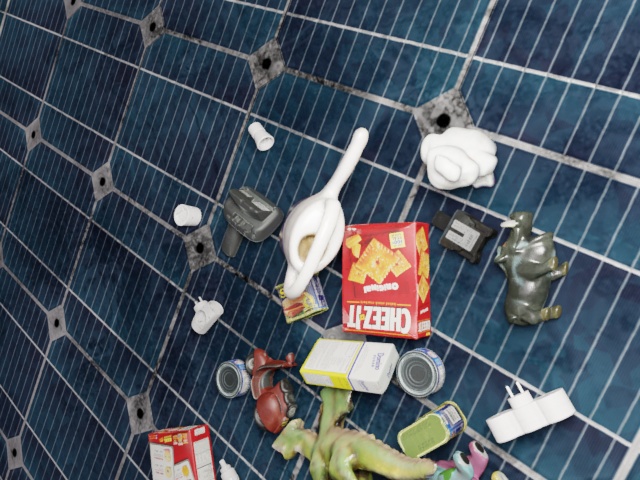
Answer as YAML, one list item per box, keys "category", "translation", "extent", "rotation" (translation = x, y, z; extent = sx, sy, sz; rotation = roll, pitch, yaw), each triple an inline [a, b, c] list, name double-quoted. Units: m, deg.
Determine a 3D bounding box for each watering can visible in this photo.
- category: "watering can"
  translation: [0.003, -0.052, 1.023]
  extent: [0.348, 0.103, 0.225]
  rotation: [-67, 13, 0]

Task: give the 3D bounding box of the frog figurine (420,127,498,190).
- category: "frog figurine"
  translation: [0.233, -0.145, 0.893]
  extent: [0.139, 0.159, 0.122]
  rotation: [34, 104, 32]

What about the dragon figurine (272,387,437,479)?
- category: "dragon figurine"
  translation: [0.046, 0.366, 0.975]
  extent: [0.404, 0.121, 0.248]
  rotation: [-37, 46, 35]
